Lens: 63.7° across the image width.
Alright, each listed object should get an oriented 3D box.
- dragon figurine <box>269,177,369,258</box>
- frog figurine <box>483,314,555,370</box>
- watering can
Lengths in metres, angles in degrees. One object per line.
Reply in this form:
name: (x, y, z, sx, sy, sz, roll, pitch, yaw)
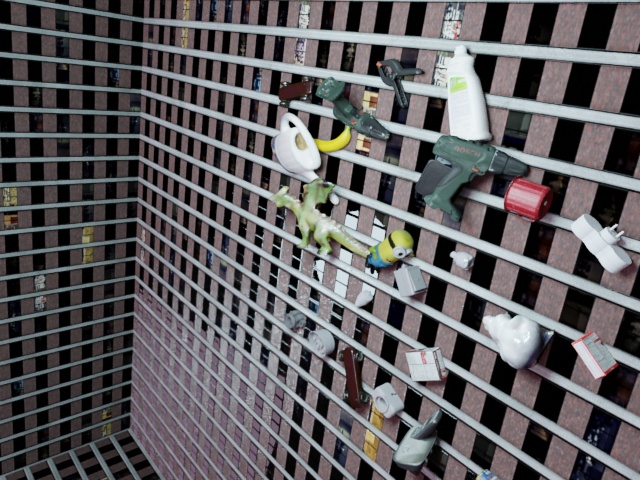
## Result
dragon figurine: (0.005, -0.087, 1.727, 0.412, 0.124, 0.238, 13, 118, 29)
frog figurine: (0.472, 0.237, 1.272, 0.161, 0.124, 0.134, 30, 138, 29)
watering can: (-0.058, -0.273, 1.794, 0.224, 0.105, 0.344, 0, 118, 62)
